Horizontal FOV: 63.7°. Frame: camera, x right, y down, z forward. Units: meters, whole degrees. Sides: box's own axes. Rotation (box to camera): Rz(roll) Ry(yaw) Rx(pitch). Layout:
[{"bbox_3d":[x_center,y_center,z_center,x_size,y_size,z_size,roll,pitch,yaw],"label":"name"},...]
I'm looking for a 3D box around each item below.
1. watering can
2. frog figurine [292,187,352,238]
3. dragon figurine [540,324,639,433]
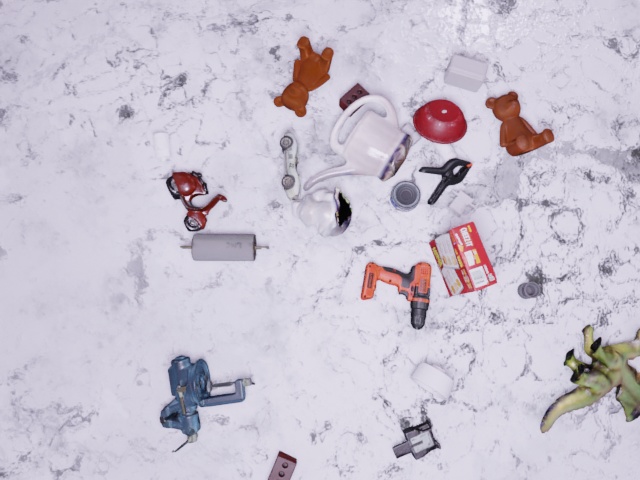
[{"bbox_3d":[0.120,-0.243,1.473,0.225,0.104,0.347,33,93,5],"label":"watering can"},{"bbox_3d":[0.004,-0.073,1.444,0.158,0.123,0.138,-12,88,33],"label":"frog figurine"},{"bbox_3d":[0.758,0.383,1.349,0.242,0.121,0.413,36,81,-2],"label":"dragon figurine"}]
